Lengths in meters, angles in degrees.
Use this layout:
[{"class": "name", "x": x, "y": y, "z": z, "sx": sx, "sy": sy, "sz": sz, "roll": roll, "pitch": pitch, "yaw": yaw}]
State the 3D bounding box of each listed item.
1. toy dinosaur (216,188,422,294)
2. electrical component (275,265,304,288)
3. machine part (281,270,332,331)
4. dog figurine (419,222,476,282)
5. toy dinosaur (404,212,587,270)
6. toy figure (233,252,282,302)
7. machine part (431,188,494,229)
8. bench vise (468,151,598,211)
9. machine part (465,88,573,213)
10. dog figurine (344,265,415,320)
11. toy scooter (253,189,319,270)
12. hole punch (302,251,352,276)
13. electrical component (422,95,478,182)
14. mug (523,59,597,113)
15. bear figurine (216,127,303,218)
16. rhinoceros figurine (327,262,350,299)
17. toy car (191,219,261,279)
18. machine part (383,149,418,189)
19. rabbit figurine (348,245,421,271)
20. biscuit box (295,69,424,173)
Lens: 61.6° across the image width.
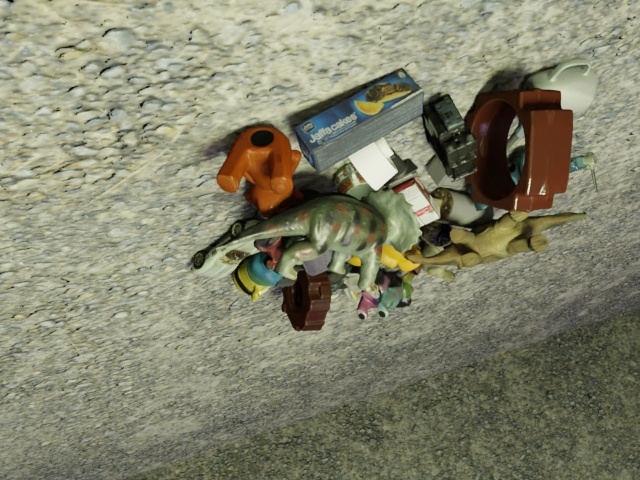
[{"class": "toy dinosaur", "x": 0.031, "y": -0.021, "z": 0.944, "sx": 0.404, "sy": 0.131, "sz": 0.192, "roll": 12, "pitch": 105, "yaw": -42}, {"class": "electrical component", "x": -0.085, "y": 0.067, "z": 1.213, "sx": 0.048, "sy": 0.075, "sz": 0.119, "roll": -2, "pitch": 150, "yaw": -32}, {"class": "machine part", "x": -0.036, "y": 0.122, "z": 1.234, "sx": 0.056, "sy": 0.179, "sz": 0.179, "roll": -1, "pitch": 146, "yaw": -27}, {"class": "dog figurine", "x": 0.284, "y": 0.015, "z": 1.360, "sx": 0.190, "sy": 0.121, "sz": 0.172, "roll": 27, "pitch": 124, "yaw": -37}, {"class": "toy dinosaur", "x": 0.410, "y": -0.007, "z": 1.193, "sx": 0.472, "sy": 0.105, "sz": 0.198, "roll": -12, "pitch": 173, "yaw": -5}, {"class": "toy figure", "x": -0.126, "y": 0.063, "z": 1.144, "sx": 0.082, "sy": 0.089, "sz": 0.180, "roll": -37, "pitch": 177, "yaw": -32}, {"class": "machine part", "x": 0.325, "y": -0.070, "z": 1.239, "sx": 0.243, "sy": 0.079, "sz": 0.079, "roll": 7, "pitch": 141, "yaw": -40}, {"class": "bench vise", "x": 0.440, "y": -0.132, "z": 1.116, "sx": 0.223, "sy": 0.128, "sz": 0.241, "roll": -9, "pitch": 176, "yaw": -44}, {"class": "machine part", "x": 0.337, "y": -0.155, "z": 0.927, "sx": 0.087, "sy": 0.201, "sz": 0.201, "roll": -6, "pitch": -167, "yaw": -14}, {"class": "dog figurine", "x": 0.171, "y": 0.114, "z": 1.438, "sx": 0.108, "sy": 0.191, "sz": 0.219, "roll": -22, "pitch": -173, "yaw": 42}, {"class": "toy scooter", "x": -0.059, "y": -0.011, "z": 1.030, "sx": 0.184, "sy": 0.075, "sz": 0.135, "roll": -37, "pitch": 152, "yaw": -37}, {"class": "hole punch", "x": -0.002, "y": -0.003, "z": 1.147, "sx": 0.142, "sy": 0.092, "sz": 0.115, "roll": -22, "pitch": 117, "yaw": 9}, {"class": "electrical component", "x": 0.226, "y": -0.181, "z": 0.938, "sx": 0.058, "sy": 0.115, "sz": 0.134, "roll": -26, "pitch": 153, "yaw": 5}, {"class": "mug", "x": 0.422, "y": -0.270, "z": 0.949, "sx": 0.107, "sy": 0.081, "sz": 0.109, "roll": -8, "pitch": 157, "yaw": -3}, {"class": "bear figurine", "x": -0.091, "y": -0.088, "z": 0.888, "sx": 0.120, "sy": 0.132, "sz": 0.195, "roll": 5, "pitch": 146, "yaw": 3}, {"class": "rhinoceros figurine", "x": 0.020, "y": 0.091, "z": 1.318, "sx": 0.112, "sy": 0.073, "sz": 0.190, "roll": -12, "pitch": 158, "yaw": -17}, {"class": "toy car", "x": -0.180, "y": 0.023, "z": 1.090, "sx": 0.202, "sy": 0.056, "sz": 0.073, "roll": -36, "pitch": 148, "yaw": 25}, {"class": "machine part", "x": 0.138, "y": -0.141, "z": 1.034, "sx": 0.084, "sy": 0.039, "sz": 0.138, "roll": -22, "pitch": 155, "yaw": 21}, {"class": "rabbit figurine", "x": 0.124, "y": 0.020, "z": 1.230, "sx": 0.173, "sy": 0.122, "sz": 0.162, "roll": -17, "pitch": 165, "yaw": 37}, {"class": "biscuit box", "x": 0.062, "y": -0.187, "z": 0.842, "sx": 0.203, "sy": 0.059, "sz": 0.062, "roll": -30, "pitch": 153, "yaw": -6}]
